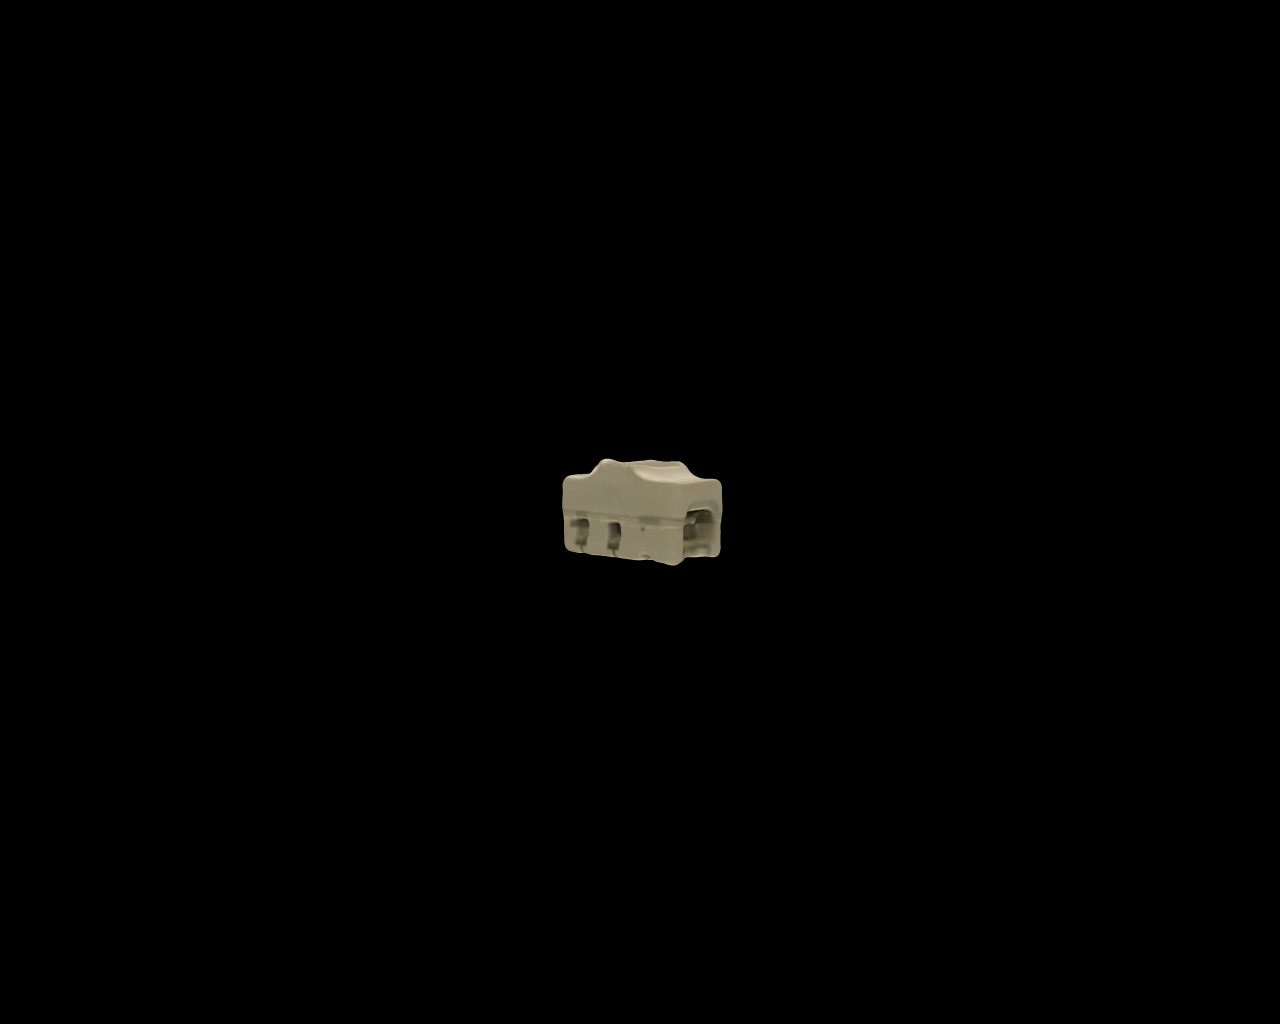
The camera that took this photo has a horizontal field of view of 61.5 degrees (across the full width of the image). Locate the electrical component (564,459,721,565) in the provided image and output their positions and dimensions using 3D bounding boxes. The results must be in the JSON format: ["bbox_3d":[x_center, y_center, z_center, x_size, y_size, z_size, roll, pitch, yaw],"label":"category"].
[{"bbox_3d":[0.001,-0.003,0.650,0.089,0.055,0.050,5,8,40],"label":"electrical component"}]
